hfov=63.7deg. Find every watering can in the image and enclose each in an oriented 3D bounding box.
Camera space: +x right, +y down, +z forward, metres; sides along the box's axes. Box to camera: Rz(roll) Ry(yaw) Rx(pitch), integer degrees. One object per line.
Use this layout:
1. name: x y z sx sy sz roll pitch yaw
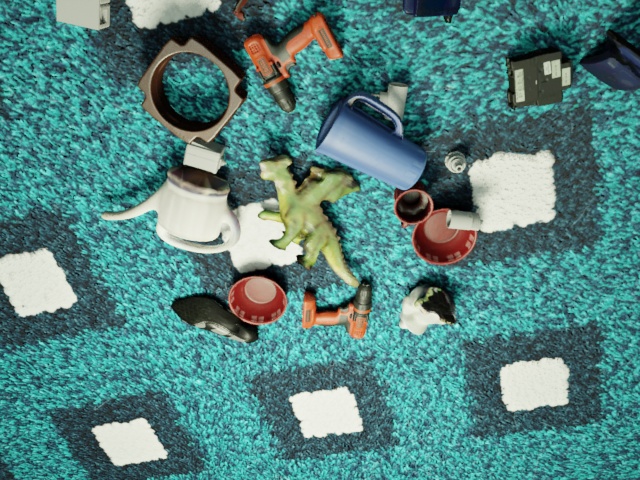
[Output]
1. watering can: -0.357 -0.083 1.268 0.347 0.106 0.220 17 117 -6

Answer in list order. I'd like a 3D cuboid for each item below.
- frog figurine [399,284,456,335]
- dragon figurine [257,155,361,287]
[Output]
1. frog figurine: 0.285 0.191 1.397 0.137 0.125 0.156 9 155 -11
2. dragon figurine: 0.004 -0.064 1.270 0.407 0.124 0.240 33 107 -22
